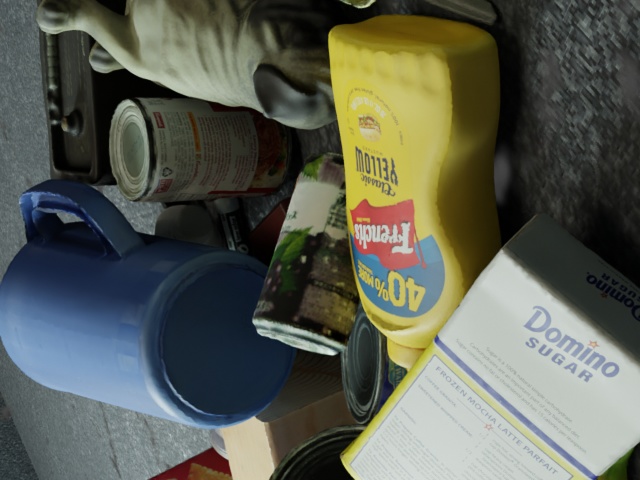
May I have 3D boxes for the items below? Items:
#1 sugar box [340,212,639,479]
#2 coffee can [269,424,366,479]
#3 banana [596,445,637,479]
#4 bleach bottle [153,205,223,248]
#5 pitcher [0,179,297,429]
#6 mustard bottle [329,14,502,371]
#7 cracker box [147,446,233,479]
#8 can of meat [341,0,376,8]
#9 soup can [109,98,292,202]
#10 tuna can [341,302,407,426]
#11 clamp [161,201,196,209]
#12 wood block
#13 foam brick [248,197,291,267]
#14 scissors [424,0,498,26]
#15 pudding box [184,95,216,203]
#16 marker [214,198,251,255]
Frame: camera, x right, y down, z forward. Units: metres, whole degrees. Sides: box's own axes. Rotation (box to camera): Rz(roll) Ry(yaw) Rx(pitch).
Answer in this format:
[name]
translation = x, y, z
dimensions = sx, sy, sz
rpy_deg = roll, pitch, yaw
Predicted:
[sugar box]
translation = 0.085, 0.079, 0.485
dimensions = 0.093, 0.048, 0.176
rpy_deg = 42, 132, 11
[coffee can]
translation = 0.031, 0.192, 0.643
dimensions = 0.103, 0.102, 0.140
rpy_deg = 46, 163, 42
[banana]
translation = 0.160, 0.188, 0.491
dimensions = 0.198, 0.037, 0.070
rpy_deg = 64, 155, 12
[bleach bottle]
translation = -0.127, 0.033, 0.927
dimensions = 0.102, 0.068, 0.251
rpy_deg = 60, 156, 17
[pitcher]
translation = -0.125, 0.046, 0.724
dimensions = 0.243, 0.149, 0.145
rpy_deg = 3, 75, 56
[mustard bottle]
translation = 0.049, -0.011, 0.530
dimensions = 0.096, 0.058, 0.191
rpy_deg = 25, 128, 51
[cracker box]
translation = -0.115, 0.248, 0.898
dimensions = 0.072, 0.213, 0.164
rpy_deg = 56, 153, 23
[can of meat]
translation = 0.030, -0.143, 0.449
dimensions = 0.102, 0.083, 0.057
rpy_deg = 37, 141, 50
[soup can]
translation = -0.079, -0.060, 0.702
dimensions = 0.069, 0.102, 0.068
rpy_deg = 11, 103, 57
[tuna can]
translation = 0.038, 0.065, 0.618
dimensions = 0.086, 0.033, 0.086
rpy_deg = -179, 90, -76
[clamp]
translation = -0.156, -0.078, 0.949
dimensions = 0.172, 0.039, 0.120
rpy_deg = 11, 113, 66
[wood block]
translation = -0.001, 0.191, 0.767
dimensions = 0.091, 0.090, 0.206
rpy_deg = 21, 127, 59
[foam brick]
translation = -0.004, 0.001, 0.671
dimensions = 0.051, 0.052, 0.078
rpy_deg = 66, 155, 7
[scissors]
translation = 0.012, -0.166, 0.532
dimensions = 0.202, 0.096, 0.016
rpy_deg = 19, 164, 26
[pudding box]
translation = -0.098, -0.089, 0.813
dimensions = 0.114, 0.039, 0.090
rpy_deg = 32, 135, 53
[marker]
translation = -0.062, 0.018, 0.847
dimensions = 0.020, 0.020, 0.121
rpy_deg = 18, 125, 60
